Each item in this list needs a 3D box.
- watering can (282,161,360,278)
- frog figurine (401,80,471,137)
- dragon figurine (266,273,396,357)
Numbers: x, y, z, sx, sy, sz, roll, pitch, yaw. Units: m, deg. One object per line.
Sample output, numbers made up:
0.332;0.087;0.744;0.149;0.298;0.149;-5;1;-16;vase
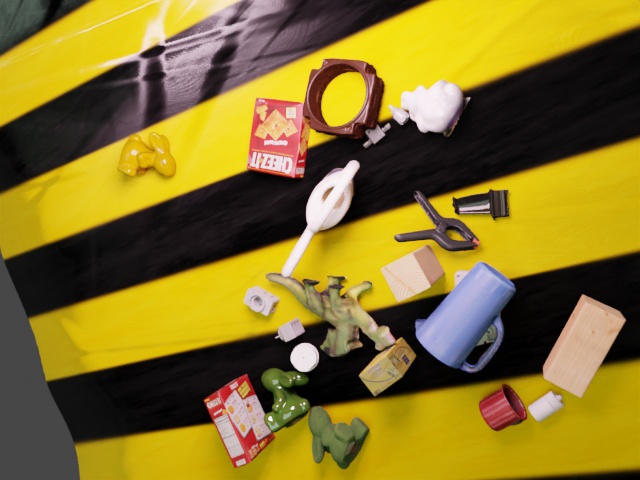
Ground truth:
0.004;-0.069;1.373;0.104;0.227;0.344;33;106;-2;watering can
0.281;-0.342;1.299;0.160;0.125;0.134;28;124;7;frog figurine
0.026;0.220;1.449;0.410;0.123;0.240;5;104;32;dragon figurine
